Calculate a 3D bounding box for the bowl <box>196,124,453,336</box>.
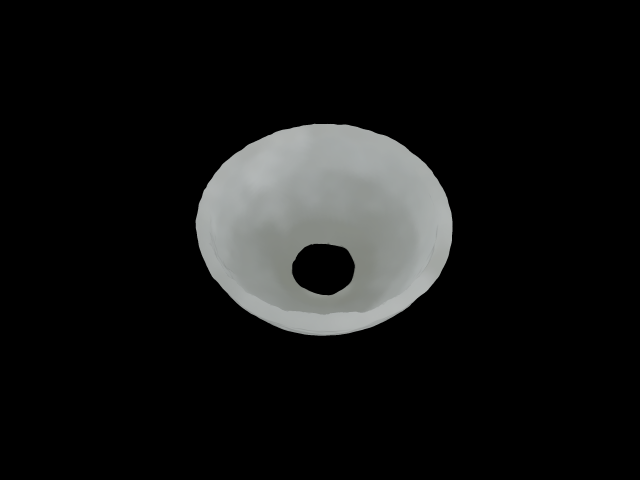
[{"bbox_3d":[0.004,0.001,0.400,0.167,0.075,0.167,0,55,0],"label":"bowl"}]
